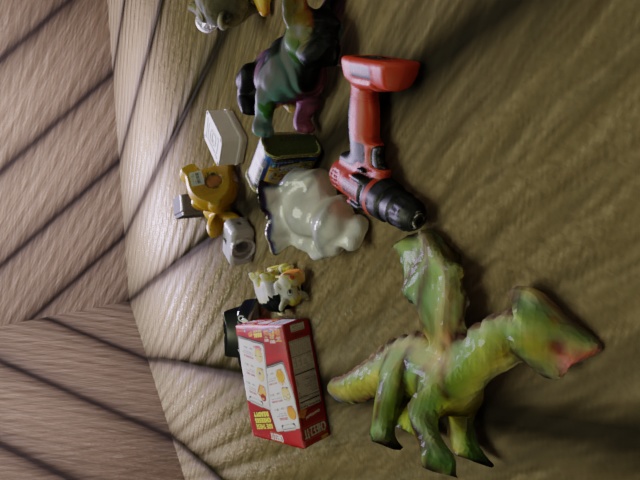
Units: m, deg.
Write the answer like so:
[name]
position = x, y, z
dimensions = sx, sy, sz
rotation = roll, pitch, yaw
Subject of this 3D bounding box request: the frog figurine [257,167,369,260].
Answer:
[frog figurine]
position = 0.002, -0.038, 0.753
dimensions = 0.159, 0.123, 0.137
rotation = 1, 91, 26

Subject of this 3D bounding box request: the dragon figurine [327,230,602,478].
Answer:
[dragon figurine]
position = 0.113, 0.110, 0.587
dimensions = 0.409, 0.122, 0.244
rotation = -1, 80, 61
